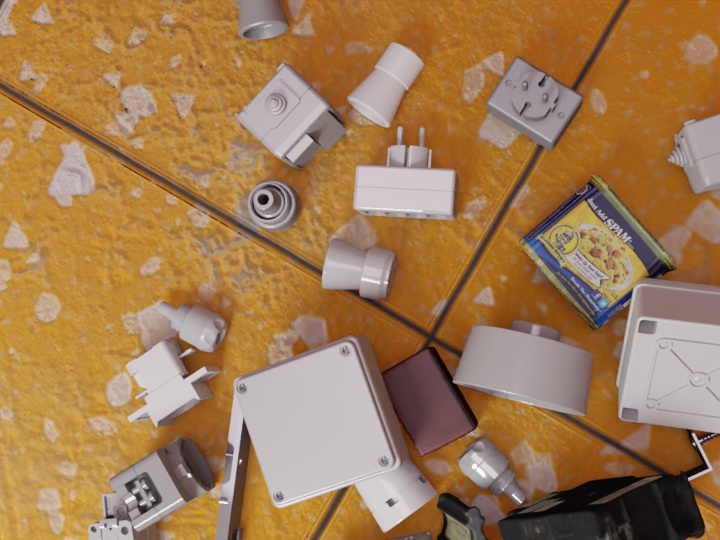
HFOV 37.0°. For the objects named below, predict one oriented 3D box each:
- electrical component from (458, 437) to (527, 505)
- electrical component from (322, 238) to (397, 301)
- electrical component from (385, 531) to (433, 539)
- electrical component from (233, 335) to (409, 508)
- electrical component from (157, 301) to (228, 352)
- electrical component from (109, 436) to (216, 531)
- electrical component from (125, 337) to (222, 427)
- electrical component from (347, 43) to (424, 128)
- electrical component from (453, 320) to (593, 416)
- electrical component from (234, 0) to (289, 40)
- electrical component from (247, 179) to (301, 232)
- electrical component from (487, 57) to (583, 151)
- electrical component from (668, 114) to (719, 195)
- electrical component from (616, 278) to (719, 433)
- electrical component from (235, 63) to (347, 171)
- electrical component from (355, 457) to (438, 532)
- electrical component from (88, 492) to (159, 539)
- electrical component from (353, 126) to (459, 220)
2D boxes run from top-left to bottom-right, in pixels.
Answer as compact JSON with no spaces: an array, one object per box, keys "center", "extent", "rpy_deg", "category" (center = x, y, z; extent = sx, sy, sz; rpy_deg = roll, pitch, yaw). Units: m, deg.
[{"center":[0.112,0.169,0.890],"extent":[0.061,0.035,0.035],"rpy_deg":[43,94,6],"category":"electrical component"},{"center":[0.000,0.000,0.910],"extent":[0.055,0.045,0.045],"rpy_deg":[12,89,9],"category":"electrical component"},{"center":[0.029,0.302,0.882],"extent":[0.089,0.062,0.150],"rpy_deg":[-13,85,8],"category":"electrical component"},{"center":[-0.030,0.119,0.855],"extent":[0.109,0.056,0.108],"rpy_deg":[-21,84,12],"category":"electrical component"},{"center":[-0.148,0.045,0.936],"extent":[0.061,0.035,0.035],"rpy_deg":[26,91,11],"category":"electrical component"},{"center":[-0.161,0.176,0.903],"extent":[0.056,0.089,0.050],"rpy_deg":[-32,83,6],"category":"electrical component"},{"center":[-0.167,0.097,0.933],"extent":[0.081,0.042,0.063],"rpy_deg":[-34,79,5],"category":"electrical component"},{"center":[0.025,-0.160,0.917],"extent":[0.044,0.044,0.065],"rpy_deg":[34,88,9],"category":"electrical component"},{"center":[0.133,0.074,0.858],"extent":[0.108,0.108,0.060],"rpy_deg":[14,83,9],"category":"electrical component"},{"center":[-0.088,-0.233,0.936],"extent":[0.045,0.045,0.055],"rpy_deg":[-10,85,8],"category":"electrical component"},{"center":[-0.075,-0.056,0.916],"extent":[0.043,0.062,0.043],"rpy_deg":[-1,86,8],"category":"electrical component"},{"center":[0.143,-0.139,0.879],"extent":[0.066,0.077,0.047],"rpy_deg":[34,92,9],"category":"electrical component"},{"center":[0.297,-0.095,0.861],"extent":[0.096,0.062,0.061],"rpy_deg":[-18,85,7],"category":"electrical component"},{"center":[0.261,0.068,0.836],"extent":[0.109,0.056,0.108],"rpy_deg":[7,126,9],"category":"electrical component"},{"center":[-0.055,-0.125,0.899],"extent":[0.061,0.096,0.061],"rpy_deg":[44,95,8],"category":"electrical component"},{"center":[0.029,0.182,0.893],"extent":[0.055,0.055,0.047],"rpy_deg":[-37,79,5],"category":"electrical component"},{"center":[-0.202,0.231,0.920],"extent":[0.042,0.064,0.081],"rpy_deg":[-8,85,7],"category":"electrical component"},{"center":[0.041,-0.084,0.908],"extent":[0.083,0.047,0.075],"rpy_deg":[4,87,9],"category":"electrical component"}]
